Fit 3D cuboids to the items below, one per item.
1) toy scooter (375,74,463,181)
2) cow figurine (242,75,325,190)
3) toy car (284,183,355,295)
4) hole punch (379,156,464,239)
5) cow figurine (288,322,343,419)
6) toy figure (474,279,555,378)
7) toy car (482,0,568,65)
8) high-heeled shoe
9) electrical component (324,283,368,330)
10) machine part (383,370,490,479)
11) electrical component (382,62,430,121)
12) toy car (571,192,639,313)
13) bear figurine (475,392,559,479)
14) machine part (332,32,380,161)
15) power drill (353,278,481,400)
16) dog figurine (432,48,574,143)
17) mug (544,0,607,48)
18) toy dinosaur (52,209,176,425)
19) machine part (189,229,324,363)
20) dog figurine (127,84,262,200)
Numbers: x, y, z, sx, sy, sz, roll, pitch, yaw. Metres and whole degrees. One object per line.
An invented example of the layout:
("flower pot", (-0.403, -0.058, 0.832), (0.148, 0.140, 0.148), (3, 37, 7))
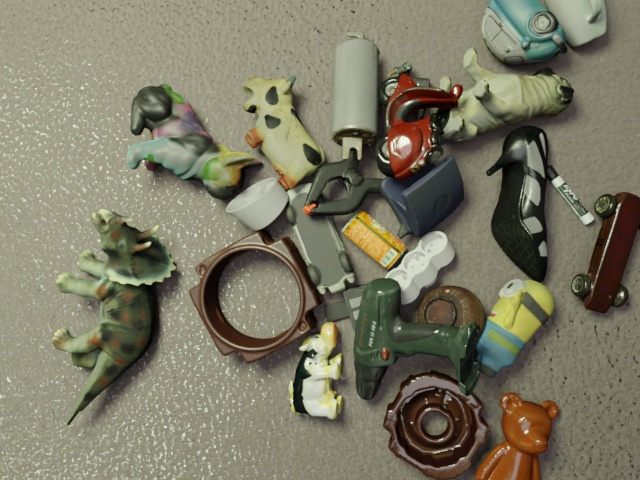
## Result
("toy scooter", (0.158, -0.185, 0.843), (0.135, 0.075, 0.184), (-5, 72, 28))
("cow figurine", (-0.065, -0.196, 0.930), (0.127, 0.085, 0.195), (-38, 96, -13))
("toy car", (-0.002, -0.003, 0.942), (0.073, 0.056, 0.201), (-22, 82, 6))
("hole punch", (0.179, -0.074, 0.886), (0.142, 0.092, 0.115), (-40, 111, -11))
("cow figurine", (-0.008, 0.228, 0.952), (0.098, 0.068, 0.167), (0, 91, 13))
("toy figure", (0.318, 0.148, 0.902), (0.089, 0.082, 0.180), (30, 88, -14))
("toy car", (0.320, -0.344, 0.877), (0.103, 0.109, 0.162), (-42, 77, 24))
("high-heeled shoe", (0.361, -0.064, 0.910), (0.145, 0.086, 0.248), (-33, 107, -23))
("electrical component", (0.065, 0.116, 0.948), (0.119, 0.048, 0.074), (-13, 89, 6))
("machine part", (0.199, 0.316, 0.933), (0.179, 0.056, 0.179), (0, 90, 8))
("electrical component", (0.150, -0.251, 0.927), (0.078, 0.045, 0.102), (12, 93, 8))
("toy car", (0.480, 0.020, 0.890), (0.089, 0.053, 0.202), (14, 95, -14))
("bear figurine", (0.339, 0.364, 0.884), (0.120, 0.132, 0.195), (18, 99, -12))
("machine part", (0.061, -0.244, 0.899), (0.079, 0.079, 0.243), (1, 72, 7))
("power drill", (0.149, 0.181, 0.864), (0.208, 0.086, 0.231), (12, 113, 37))
("dog figurine", (0.300, -0.214, 0.896), (0.190, 0.172, 0.121), (9, 66, -21))
("mug", (0.423, -0.371, 0.864), (0.081, 0.109, 0.107), (-27, 102, 2))
("toy dinosaur", (-0.365, 0.140, 0.972), (0.192, 0.131, 0.404), (4, 98, 7))
("machine part", (-0.112, 0.098, 0.950), (0.201, 0.087, 0.201), (-29, 88, 6))
("dog figurine", (-0.213, -0.171, 0.947), (0.219, 0.108, 0.191), (6, 90, 2))
